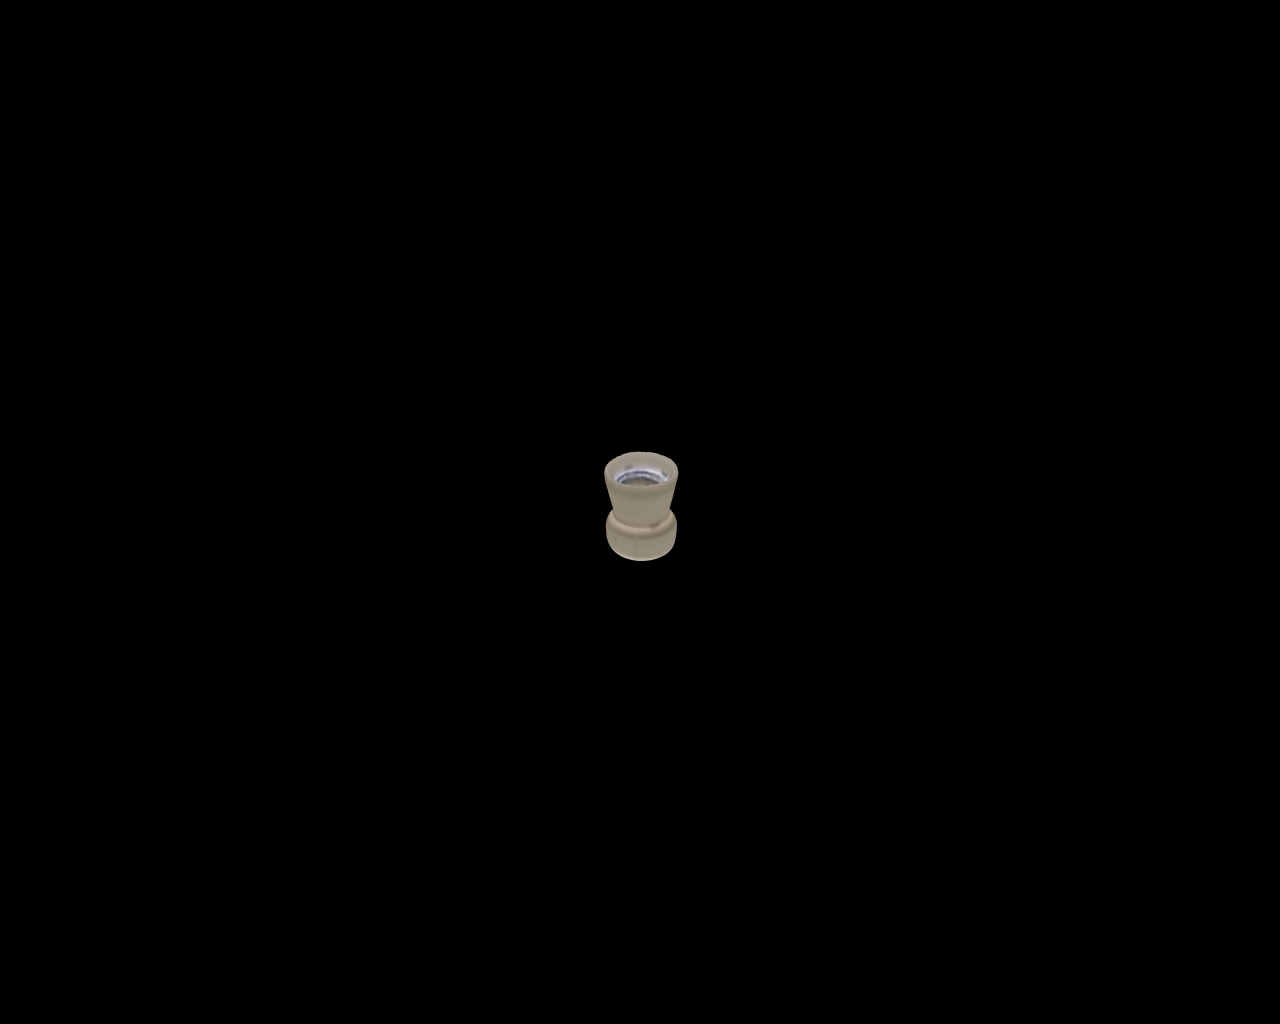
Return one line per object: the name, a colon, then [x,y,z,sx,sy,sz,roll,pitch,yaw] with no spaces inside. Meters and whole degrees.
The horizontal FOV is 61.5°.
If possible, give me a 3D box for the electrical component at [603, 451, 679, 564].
electrical component: [0.001,-0.003,0.650,0.045,0.055,0.045,0,31,0]
